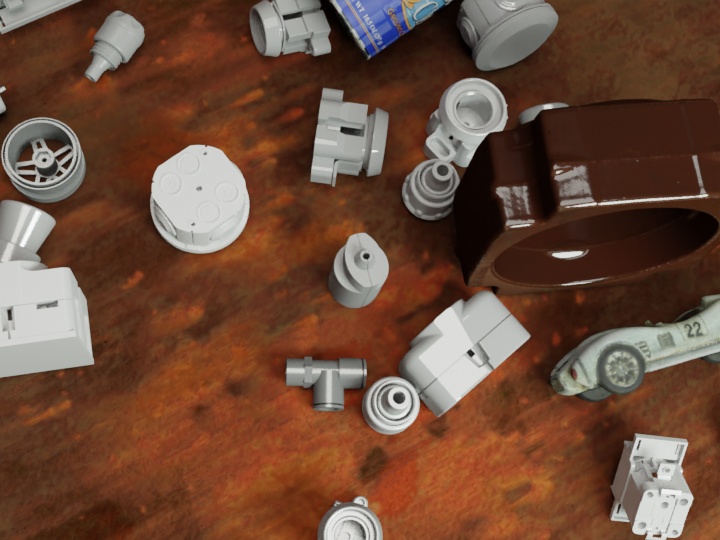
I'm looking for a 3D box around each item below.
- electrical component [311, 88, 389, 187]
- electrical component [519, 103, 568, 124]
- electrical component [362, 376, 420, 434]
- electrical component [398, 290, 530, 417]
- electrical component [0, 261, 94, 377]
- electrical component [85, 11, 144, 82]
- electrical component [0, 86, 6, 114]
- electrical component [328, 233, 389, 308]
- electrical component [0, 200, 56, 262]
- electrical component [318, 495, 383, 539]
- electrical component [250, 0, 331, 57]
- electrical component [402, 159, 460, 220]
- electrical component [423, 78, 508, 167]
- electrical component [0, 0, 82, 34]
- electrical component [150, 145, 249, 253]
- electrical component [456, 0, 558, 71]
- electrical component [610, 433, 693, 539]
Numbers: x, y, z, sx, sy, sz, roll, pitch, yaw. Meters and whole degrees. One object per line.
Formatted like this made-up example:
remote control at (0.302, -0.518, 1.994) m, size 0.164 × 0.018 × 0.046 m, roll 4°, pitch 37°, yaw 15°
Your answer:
electrical component at (-0.008, -0.109, 0.895) m, size 0.057 × 0.058 × 0.078 m, roll 8°, pitch 74°, yaw -2°
electrical component at (0.164, -0.106, 0.924) m, size 0.044 × 0.044 × 0.065 m, roll -7°, pitch 80°, yaw -9°
electrical component at (0.026, 0.104, 0.837) m, size 0.043 × 0.062 × 0.043 m, roll 2°, pitch 75°, yaw -7°
electrical component at (0.080, 0.063, 0.859) m, size 0.095 × 0.053 × 0.059 m, roll -39°, pitch 82°, yaw -15°
electrical component at (-0.300, 0.044, 0.791) m, size 0.186 × 0.105 × 0.060 m, roll -8°, pitch 76°, yaw -9°
electrical component at (-0.209, -0.185, 0.903) m, size 0.035 × 0.035 × 0.061 m, roll 31°, pitch 76°, yaw 2°
electrical component at (-0.325, -0.130, 0.870) m, size 0.078 × 0.040 × 0.040 m, roll -35°, pitch 81°, yaw -15°
electrical component at (0.000, 0.000, 0.853) m, size 0.043 × 0.081 × 0.043 m, roll 2°, pitch 75°, yaw -7°
electrical component at (-0.270, -0.021, 0.845) m, size 0.045 × 0.045 × 0.055 m, roll 18°, pitch 74°, yaw -2°
electrical component at (-0.009, 0.200, 0.809) m, size 0.048 × 0.055 × 0.066 m, roll 25°, pitch 73°, yaw 0°
electrical component at (-0.062, -0.210, 0.923) m, size 0.055 × 0.048 × 0.066 m, roll -16°, pitch 77°, yaw -19°
electrical component at (0.062, -0.071, 0.890) m, size 0.048 × 0.062 × 0.048 m, roll 2°, pitch 74°, yaw -7°
electrical component at (0.092, -0.127, 0.912) m, size 0.078 × 0.057 × 0.058 m, roll -41°, pitch 83°, yaw -15°
electrical component at (-0.264, -0.261, 0.902) m, size 0.121 × 0.063 × 0.078 m, roll -28°, pitch 80°, yaw -13°
electrical component at (-0.129, -0.057, 0.868) m, size 0.080 × 0.051 × 0.080 m, roll 2°, pitch 75°, yaw -7°
electrical component at (0.126, -0.213, 0.929) m, size 0.080 × 0.080 × 0.051 m, roll -24°, pitch 74°, yaw -13°
electrical component at (0.227, 0.171, 0.835) m, size 0.042 × 0.063 × 0.081 m, roll 7°, pitch 116°, yaw -4°
